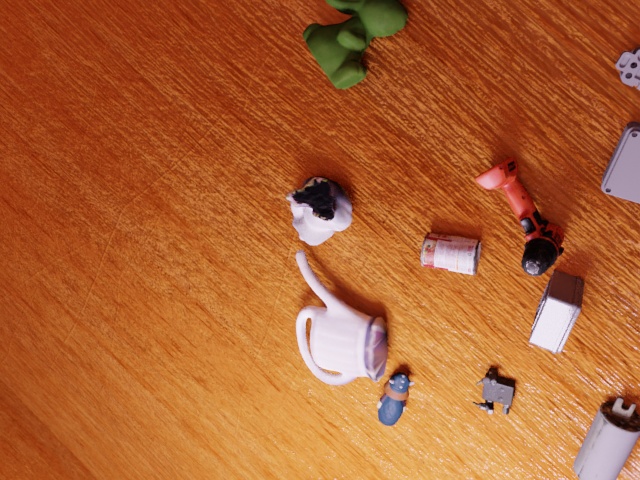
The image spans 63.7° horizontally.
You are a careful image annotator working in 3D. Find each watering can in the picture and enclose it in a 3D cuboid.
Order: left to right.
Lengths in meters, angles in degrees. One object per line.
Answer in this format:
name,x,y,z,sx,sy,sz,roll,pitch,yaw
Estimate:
watering can,0.043,0.191,1.157,0.224,0.106,0.341,6,116,24

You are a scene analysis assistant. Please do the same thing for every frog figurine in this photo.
frog figurine,0.003,-0.055,1.088,0.137,0.125,0.156,11,154,14
